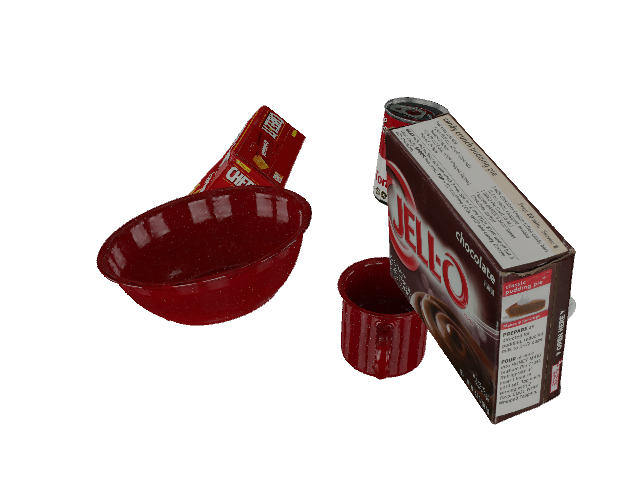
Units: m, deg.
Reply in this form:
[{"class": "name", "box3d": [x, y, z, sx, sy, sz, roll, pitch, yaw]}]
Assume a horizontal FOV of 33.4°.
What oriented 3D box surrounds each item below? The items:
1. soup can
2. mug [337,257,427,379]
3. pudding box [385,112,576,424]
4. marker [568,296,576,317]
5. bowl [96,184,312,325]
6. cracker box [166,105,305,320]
[{"class": "soup can", "box3d": [0.094, -0.091, 1.126, 0.068, 0.102, 0.068, 5, 29, -3]}, {"class": "mug", "box3d": [0.061, 0.082, 1.000, 0.093, 0.081, 0.117, 3, 34, 1]}, {"class": "pudding box", "box3d": [0.067, 0.010, 0.477, 0.039, 0.090, 0.114, -19, 42, -15]}, {"class": "marker", "box3d": [0.136, 0.016, 0.754, 0.020, 0.020, 0.121, 0, 30, -31]}, {"class": "bowl", "box3d": [-0.080, 0.016, 0.793, 0.162, 0.055, 0.162, -11, 25, 5]}, {"class": "cracker box", "box3d": [-0.117, -0.034, 1.198, 0.072, 0.214, 0.164, 38, 25, -10]}]
